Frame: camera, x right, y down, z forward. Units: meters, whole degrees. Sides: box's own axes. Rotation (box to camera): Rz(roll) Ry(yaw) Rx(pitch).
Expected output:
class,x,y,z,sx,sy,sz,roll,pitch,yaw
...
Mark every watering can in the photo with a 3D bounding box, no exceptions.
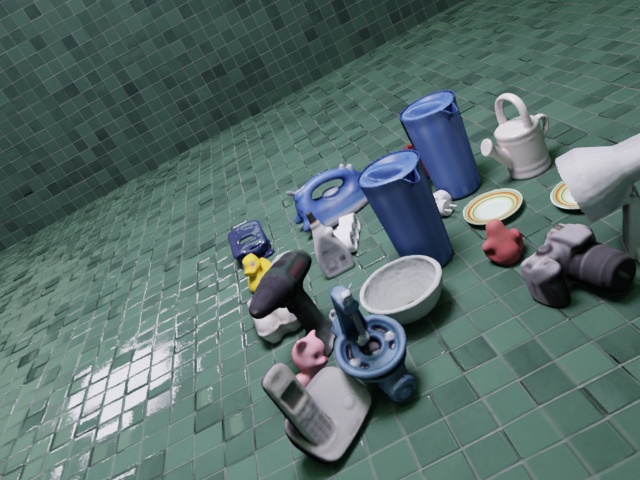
class,x,y,z,sx,sy,sz,roll,pitch,yaw
watering can,0.445,-0.238,1.298,0.100,0.194,0.173,5,42,48

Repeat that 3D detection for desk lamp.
class,x,y,z,sx,sy,sz,roll,pitch,yaw
desk lamp,0.510,-0.075,0.927,0.202,0.214,0.118,-16,30,25

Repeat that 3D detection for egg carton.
class,x,y,z,sx,sy,sz,roll,pitch,yaw
egg carton,-0.100,0.160,1.269,0.107,0.069,0.150,-32,27,-7

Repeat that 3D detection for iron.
class,x,y,z,sx,sy,sz,roll,pitch,yaw
iron,0.035,-0.133,1.572,0.258,0.142,0.118,-33,27,-8

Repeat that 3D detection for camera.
class,x,y,z,sx,sy,sz,roll,pitch,yaw
camera,0.424,0.039,0.935,0.143,0.101,0.136,-35,27,-13

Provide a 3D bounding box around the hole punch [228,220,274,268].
class,x,y,z,sx,sy,sz,roll,pitch,yaw
hole punch,-0.196,0.009,1.603,0.108,0.091,0.101,-27,27,3

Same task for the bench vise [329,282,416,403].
class,x,y,z,sx,sy,sz,roll,pitch,yaw
bench vise,0.051,0.156,0.958,0.122,0.220,0.206,-44,30,-27

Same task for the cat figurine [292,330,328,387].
class,x,y,z,sx,sy,sz,roll,pitch,yaw
cat figurine,-0.028,0.228,1.024,0.128,0.118,0.067,-43,30,-26

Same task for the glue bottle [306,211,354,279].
class,x,y,z,sx,sy,sz,roll,pitch,yaw
glue bottle,0.012,0.005,1.316,0.078,0.173,0.037,-27,27,5

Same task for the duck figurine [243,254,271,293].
class,x,y,z,sx,sy,sz,roll,pitch,yaw
duck figurine,-0.163,0.073,1.464,0.077,0.086,0.104,-16,29,25

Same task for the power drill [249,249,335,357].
class,x,y,z,sx,sy,sz,roll,pitch,yaw
power drill,-0.047,0.132,1.109,0.075,0.209,0.229,-17,29,23

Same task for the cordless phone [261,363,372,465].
class,x,y,z,sx,sy,sz,roll,pitch,yaw
cordless phone,-0.008,0.243,0.902,0.093,0.185,0.148,-4,36,40

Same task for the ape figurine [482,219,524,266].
class,x,y,z,sx,sy,sz,roll,pitch,yaw
ape figurine,0.345,-0.002,1.095,0.077,0.092,0.076,-20,28,17

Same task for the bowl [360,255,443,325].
class,x,y,z,sx,sy,sz,roll,pitch,yaw
bowl,0.164,0.108,1.096,0.167,0.075,0.167,-23,27,13
